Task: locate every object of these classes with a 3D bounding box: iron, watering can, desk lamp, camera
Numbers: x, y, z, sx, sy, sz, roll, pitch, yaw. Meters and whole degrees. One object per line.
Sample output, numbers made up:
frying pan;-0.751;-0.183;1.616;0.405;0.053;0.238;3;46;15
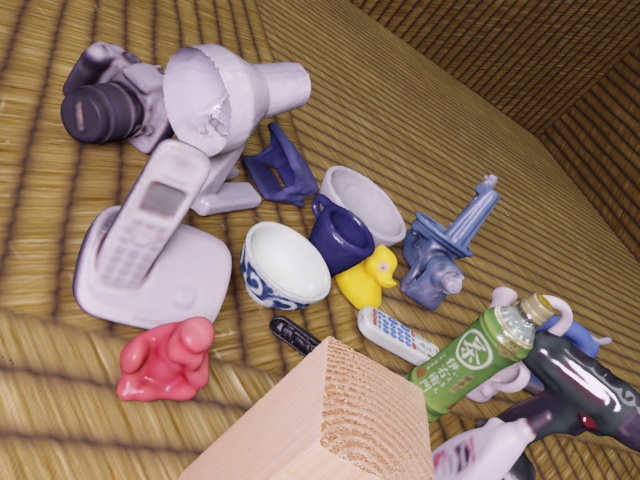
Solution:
iron;0.383;0.177;0.990;0.259;0.141;0.118;26;33;-29
watering can;0.281;0.142;0.852;0.101;0.193;0.172;18;37;-37
desk lamp;-0.114;-0.138;0.714;0.118;0.213;0.204;50;29;14
camera;-0.256;-0.179;0.708;0.143;0.100;0.137;44;28;2

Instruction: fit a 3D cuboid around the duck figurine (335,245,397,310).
duck figurine;0.073;0.042;0.840;0.078;0.086;0.104;10;42;-45

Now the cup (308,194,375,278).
cup;0.007;0.003;0.800;0.092;0.094;0.117;-6;54;-54

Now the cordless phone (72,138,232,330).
cordless phone;-0.131;0.000;0.535;0.148;0.184;0.094;18;37;-38

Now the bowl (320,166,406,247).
bowl;0.057;-0.040;0.942;0.168;0.074;0.167;31;30;-21

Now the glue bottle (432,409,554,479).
glue bottle;0.188;0.234;0.633;0.037;0.173;0.078;33;30;-17

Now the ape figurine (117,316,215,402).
ape figurine;-0.126;0.100;0.504;0.078;0.092;0.076;40;28;-6

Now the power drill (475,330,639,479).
power drill;0.320;0.243;0.751;0.229;0.208;0.076;51;30;16

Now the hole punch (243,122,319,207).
hole punch;-0.050;-0.119;0.897;0.101;0.091;0.108;7;45;-48

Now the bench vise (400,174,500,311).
bench vise;0.230;0.004;0.949;0.122;0.219;0.207;22;35;-33
